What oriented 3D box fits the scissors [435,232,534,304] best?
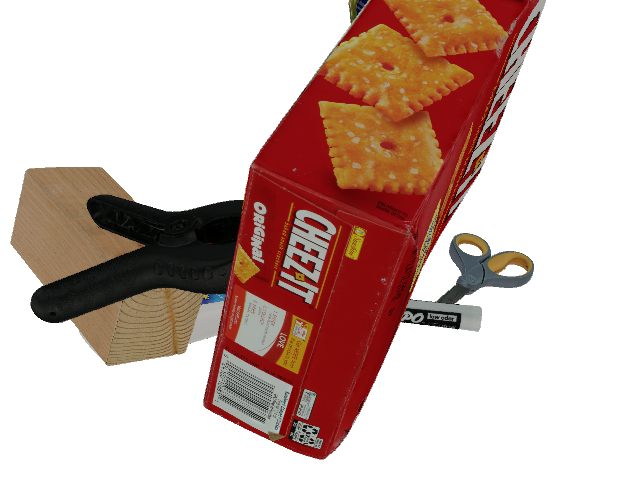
[{"bbox_3d":[0.133,0.031,1.040,0.201,0.016,0.096,-12,39,-44],"label":"scissors"}]

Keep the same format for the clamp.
[{"bbox_3d":[-0.093,0.011,0.661,0.172,0.039,0.120,0,42,21],"label":"clamp"}]

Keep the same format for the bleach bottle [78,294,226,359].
[{"bbox_3d":[-0.157,0.080,1.284,0.250,0.068,0.103,-12,31,-34],"label":"bleach bottle"}]

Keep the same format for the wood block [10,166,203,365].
[{"bbox_3d":[-0.207,0.018,1.023,0.090,0.091,0.206,-5,35,-42],"label":"wood block"}]

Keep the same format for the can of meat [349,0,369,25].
[{"bbox_3d":[0.070,-0.154,0.865,0.057,0.084,0.102,-25,-36,-12],"label":"can of meat"}]

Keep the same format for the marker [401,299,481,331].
[{"bbox_3d":[0.060,0.052,0.801,0.121,0.020,0.020,6,0,2],"label":"marker"}]

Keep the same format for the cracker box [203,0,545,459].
[{"bbox_3d":[0.031,-0.029,0.493,0.072,0.164,0.213,25,48,9],"label":"cracker box"}]
